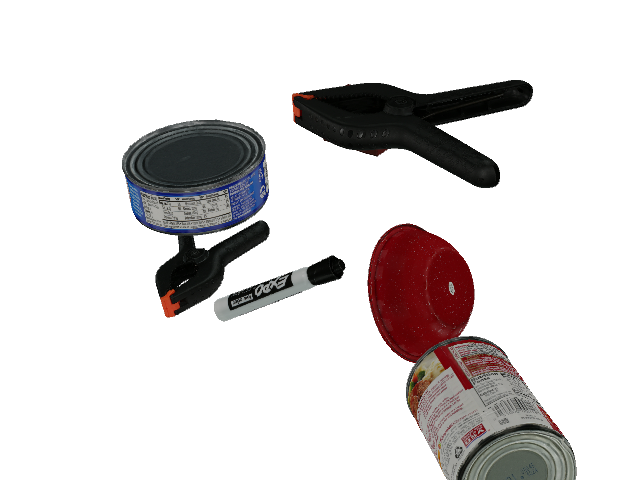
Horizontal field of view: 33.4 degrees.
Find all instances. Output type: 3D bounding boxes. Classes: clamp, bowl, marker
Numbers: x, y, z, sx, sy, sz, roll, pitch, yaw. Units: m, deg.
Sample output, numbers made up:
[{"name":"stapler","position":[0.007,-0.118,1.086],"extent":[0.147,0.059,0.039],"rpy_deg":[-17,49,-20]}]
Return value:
[{"name":"clamp","position":[0.079,-0.109,0.935],"extent":[0.210,0.036,0.164],"rpy_deg":[13,36,23]},{"name":"bowl","position":[0.126,0.057,1.208],"extent":[0.055,0.162,0.161],"rpy_deg":[-11,-8,42]},{"name":"marker","position":[-0.032,0.038,0.834],"extent":[0.121,0.020,0.020],"rpy_deg":[-21,-11,30]},{"name":"clamp","position":[-0.131,0.024,1.241],"extent":[0.120,0.039,0.171],"rpy_deg":[-6,37,19]}]

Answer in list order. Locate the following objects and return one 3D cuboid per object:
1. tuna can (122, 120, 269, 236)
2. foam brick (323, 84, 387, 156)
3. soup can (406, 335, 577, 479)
[{"name":"tuna can","position":[-0.074,-0.038,0.640],"extent":[0.086,0.034,0.086],"rpy_deg":[-4,33,3]},{"name":"foam brick","position":[0.046,-0.134,1.183],"extent":[0.078,0.053,0.051],"rpy_deg":[20,38,34]},{"name":"soup can","position":[0.094,0.107,0.603],"extent":[0.068,0.068,0.102],"rpy_deg":[0,22,-12]}]
